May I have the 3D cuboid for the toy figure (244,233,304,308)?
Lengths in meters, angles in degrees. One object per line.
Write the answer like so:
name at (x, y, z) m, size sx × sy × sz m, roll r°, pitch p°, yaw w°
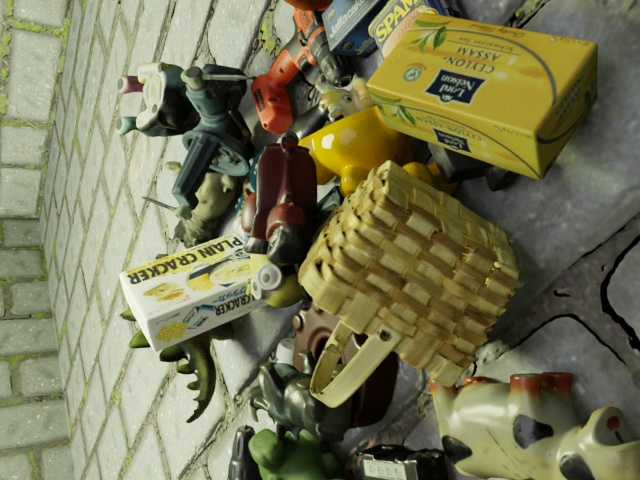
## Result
toy figure at (-0.069, 0.015, 0.823) m, size 0.082 × 0.089 × 0.180 m, roll 118°, pitch 146°, yaw -51°

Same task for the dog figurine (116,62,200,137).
dog figurine at (-0.242, -0.235, 0.966) m, size 0.192 × 0.219 × 0.108 m, roll -6°, pitch 88°, yaw 37°

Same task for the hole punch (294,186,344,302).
hole punch at (-0.002, -0.002, 0.738) m, size 0.115 × 0.092 × 0.142 m, roll 98°, pitch 154°, yaw -67°

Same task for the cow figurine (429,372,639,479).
cow figurine at (0.186, 0.177, 0.457) m, size 0.195 × 0.085 × 0.127 m, roll -20°, pitch 71°, yaw 53°

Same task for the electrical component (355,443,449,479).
electrical component at (0.100, 0.303, 0.603) m, size 0.115 × 0.058 × 0.134 m, roll -22°, pitch 73°, yaw 55°

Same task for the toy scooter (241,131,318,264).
toy scooter at (-0.045, -0.046, 0.598) m, size 0.184 × 0.075 × 0.135 m, roll -173°, pitch 85°, yaw -76°

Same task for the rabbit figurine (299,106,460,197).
rabbit figurine at (0.079, -0.063, 0.610) m, size 0.162 × 0.122 × 0.173 m, roll -10°, pitch 96°, yaw 45°

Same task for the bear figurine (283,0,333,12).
bear figurine at (0.018, -0.345, 0.567) m, size 0.196 × 0.120 × 0.132 m, roll -39°, pitch 48°, yaw 45°

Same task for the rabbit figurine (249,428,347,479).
rabbit figurine at (-0.010, 0.334, 0.702) m, size 0.170 × 0.121 × 0.159 m, roll 20°, pitch 113°, yaw 56°

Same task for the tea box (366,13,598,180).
tea box at (0.139, -0.132, 0.475) m, size 0.170 × 0.068 × 0.098 m, roll 28°, pitch 76°, yaw 36°

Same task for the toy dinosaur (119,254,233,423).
toy dinosaur at (-0.248, 0.143, 0.975) m, size 0.472 × 0.198 × 0.105 m, roll 43°, pitch 128°, yaw 48°

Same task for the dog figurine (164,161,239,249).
dog figurine at (-0.212, -0.053, 1.027) m, size 0.173 × 0.121 × 0.190 m, roll 32°, pitch 130°, yaw 53°

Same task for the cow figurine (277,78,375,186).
cow figurine at (0.002, -0.149, 0.707) m, size 0.167 × 0.098 × 0.068 m, roll -54°, pitch 42°, yaw 40°

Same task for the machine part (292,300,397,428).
machine part at (0.026, 0.157, 0.709) m, size 0.179 × 0.056 × 0.179 m, roll 4°, pitch 95°, yaw 54°

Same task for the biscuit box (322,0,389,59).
biscuit box at (0.083, -0.294, 0.621) m, size 0.203 × 0.059 × 0.063 m, roll -31°, pitch 65°, yaw 51°

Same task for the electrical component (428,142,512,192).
electrical component at (0.151, -0.096, 0.524) m, size 0.045 × 0.078 × 0.102 m, roll 105°, pitch 156°, yaw -62°

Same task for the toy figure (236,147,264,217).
toy figure at (-0.097, -0.089, 0.880) m, size 0.058 × 0.064 × 0.154 m, roll 37°, pitch 135°, yaw 4°

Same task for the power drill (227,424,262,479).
power drill at (-0.093, 0.442, 0.858) m, size 0.208 × 0.086 × 0.231 m, roll 20°, pitch 108°, yaw 49°

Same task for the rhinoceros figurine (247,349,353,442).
rhinoceros figurine at (-0.028, 0.203, 0.687) m, size 0.190 × 0.073 × 0.112 m, roll -5°, pitch 100°, yaw 53°

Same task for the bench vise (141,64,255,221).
bench vise at (-0.177, -0.148, 0.848) m, size 0.223 × 0.129 × 0.240 m, roll 87°, pitch -157°, yaw -69°
